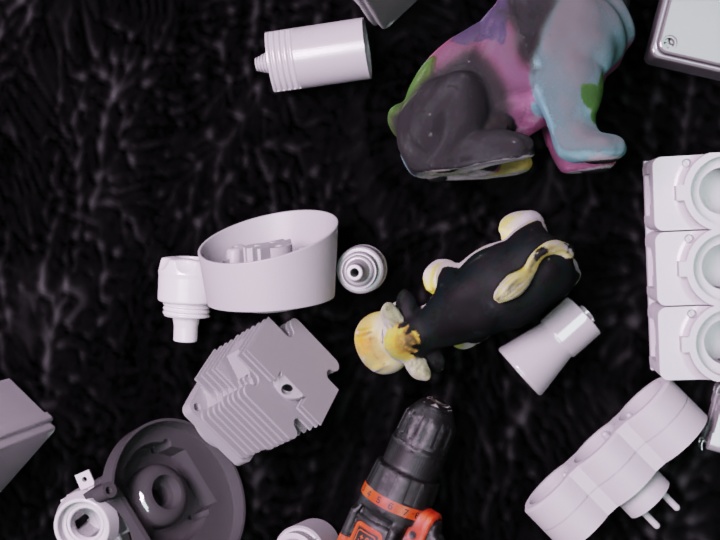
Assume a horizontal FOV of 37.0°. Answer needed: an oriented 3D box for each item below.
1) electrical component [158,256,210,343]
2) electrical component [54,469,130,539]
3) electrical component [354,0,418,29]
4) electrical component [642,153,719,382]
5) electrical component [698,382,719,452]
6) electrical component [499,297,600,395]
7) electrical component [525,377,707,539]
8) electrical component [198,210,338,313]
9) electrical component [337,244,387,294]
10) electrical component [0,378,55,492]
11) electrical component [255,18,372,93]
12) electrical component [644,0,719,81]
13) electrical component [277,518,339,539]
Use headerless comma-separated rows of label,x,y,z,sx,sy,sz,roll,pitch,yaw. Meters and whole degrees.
electrical component,-0.127,0.021,0.787,0.043,0.043,0.062,4,95,6
electrical component,-0.196,0.182,0.797,0.048,0.055,0.066,-23,90,7
electrical component,0.030,-0.226,0.724,0.109,0.109,0.056,-42,85,7
electrical component,0.244,-0.003,0.733,0.089,0.062,0.150,-2,93,7
electrical component,0.273,0.109,0.746,0.064,0.042,0.081,15,94,9
electrical component,0.136,0.051,0.759,0.065,0.044,0.044,-42,88,2
electrical component,0.190,0.147,0.751,0.138,0.052,0.073,-45,87,7
electrical component,-0.063,-0.005,0.753,0.099,0.099,0.064,-2,99,7
electrical component,0.000,0.000,0.762,0.035,0.061,0.035,0,93,7
electrical component,-0.293,0.139,0.780,0.056,0.109,0.108,43,97,6
electrical component,-0.035,-0.152,0.767,0.081,0.043,0.043,-7,92,7
electrical component,0.260,-0.182,0.725,0.109,0.056,0.108,14,94,6
electrical component,-0.043,0.203,0.772,0.040,0.078,0.040,-1,87,20
